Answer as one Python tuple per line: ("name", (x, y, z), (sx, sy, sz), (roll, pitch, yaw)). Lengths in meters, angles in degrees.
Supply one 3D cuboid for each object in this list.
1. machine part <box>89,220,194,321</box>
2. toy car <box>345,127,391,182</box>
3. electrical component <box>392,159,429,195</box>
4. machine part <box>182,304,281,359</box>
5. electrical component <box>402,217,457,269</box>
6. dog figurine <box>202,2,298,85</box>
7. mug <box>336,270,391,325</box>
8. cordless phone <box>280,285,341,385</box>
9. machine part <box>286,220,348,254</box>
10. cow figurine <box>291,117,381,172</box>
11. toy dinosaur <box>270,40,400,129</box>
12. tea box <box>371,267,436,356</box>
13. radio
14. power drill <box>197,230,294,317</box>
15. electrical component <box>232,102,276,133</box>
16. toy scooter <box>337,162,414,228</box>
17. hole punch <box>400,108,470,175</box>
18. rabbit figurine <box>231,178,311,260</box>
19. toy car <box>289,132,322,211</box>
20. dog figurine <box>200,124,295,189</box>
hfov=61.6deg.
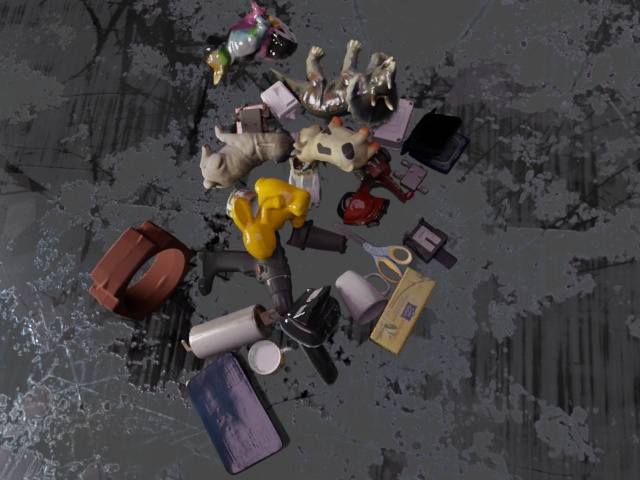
("machine part", (-0.389, 0.068, 1.181), (0.087, 0.201, 0.201), (33, 81, 18))
("toy car", (0.079, -0.202, 1.238), (0.089, 0.053, 0.202), (-35, 44, -12))
("electrical component", (0.220, -0.146, 1.252), (0.094, 0.021, 0.063), (34, 81, 16))
("machine part", (-0.192, 0.199, 1.160), (0.243, 0.079, 0.079), (-22, 72, 17))
("electrical component", (0.248, 0.015, 1.189), (0.075, 0.047, 0.119), (-45, 72, -5))
("dog figurine", (-0.188, -0.480, 1.368), (0.219, 0.191, 0.108), (-37, 50, 26))
("mug", (0.092, 0.111, 1.166), (0.109, 0.080, 0.107), (-42, 64, -1))
("cordless phone", (0.008, 0.204, 1.152), (0.089, 0.146, 0.184), (-20, 105, 33))
("machine part", (-0.003, -0.004, 1.234), (0.139, 0.039, 0.084), (17, 72, 14))
("cow figurine", (0.023, -0.203, 1.190), (0.195, 0.085, 0.127), (31, 78, 41))
("toy dinosaur", (0.034, -0.353, 1.273), (0.405, 0.131, 0.192), (0, 77, 38))
("tea box", (0.175, 0.152, 1.132), (0.068, 0.098, 0.169), (26, 81, 15))
("radio", (-0.176, 0.364, 1.134), (0.131, 0.073, 0.230), (-33, 71, -2))
("power drill", (-0.170, 0.075, 1.213), (0.207, 0.086, 0.232), (-10, 71, 9))
("electrical component", (-0.160, -0.294, 1.307), (0.102, 0.045, 0.078), (-9, 102, 9))
("toy scooter", (0.132, -0.095, 1.222), (0.135, 0.075, 0.184), (29, 76, 19))
("hole punch", (0.272, -0.225, 1.245), (0.116, 0.092, 0.142), (28, 81, 44))
("rabbit figurine", (-0.115, -0.045, 1.163), (0.162, 0.122, 0.173), (25, 78, -9))
("toy car", (-0.036, -0.164, 1.275), (0.074, 0.056, 0.201), (-4, 73, 7))
("dog figurine", (-0.165, -0.182, 1.241), (0.191, 0.121, 0.172), (9, 75, 26))
